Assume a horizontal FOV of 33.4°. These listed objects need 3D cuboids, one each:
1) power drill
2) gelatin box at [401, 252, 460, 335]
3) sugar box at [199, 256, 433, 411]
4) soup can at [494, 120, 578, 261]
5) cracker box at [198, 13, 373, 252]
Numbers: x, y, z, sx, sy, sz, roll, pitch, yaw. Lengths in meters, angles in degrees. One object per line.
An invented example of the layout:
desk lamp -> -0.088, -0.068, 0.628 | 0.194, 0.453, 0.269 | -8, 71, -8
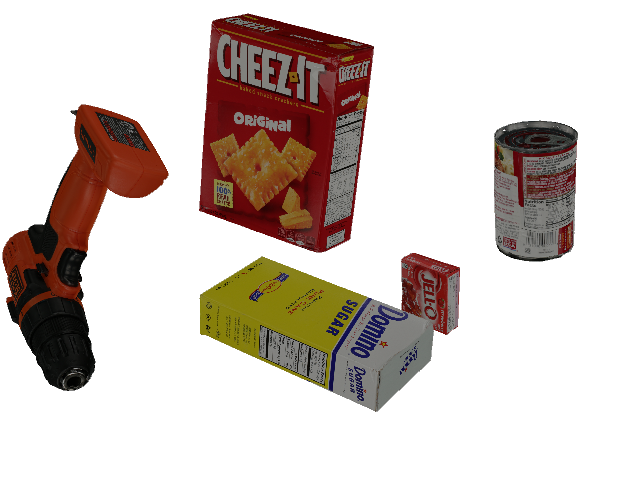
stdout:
power drill -> -0.190, 0.001, 0.847 | 0.057, 0.188, 0.185 | 16, 25, -38
gelatin box -> 0.139, 0.067, 1.361 | 0.073, 0.089, 0.030 | 20, 34, 37
sugar box -> -0.004, 0.072, 0.882 | 0.176, 0.048, 0.093 | 17, 31, 28
soup can -> 0.181, -0.042, 0.898 | 0.068, 0.102, 0.068 | -4, 25, 2
cracker box -> -0.041, -0.112, 1.112 | 0.164, 0.214, 0.071 | 20, 28, 29
